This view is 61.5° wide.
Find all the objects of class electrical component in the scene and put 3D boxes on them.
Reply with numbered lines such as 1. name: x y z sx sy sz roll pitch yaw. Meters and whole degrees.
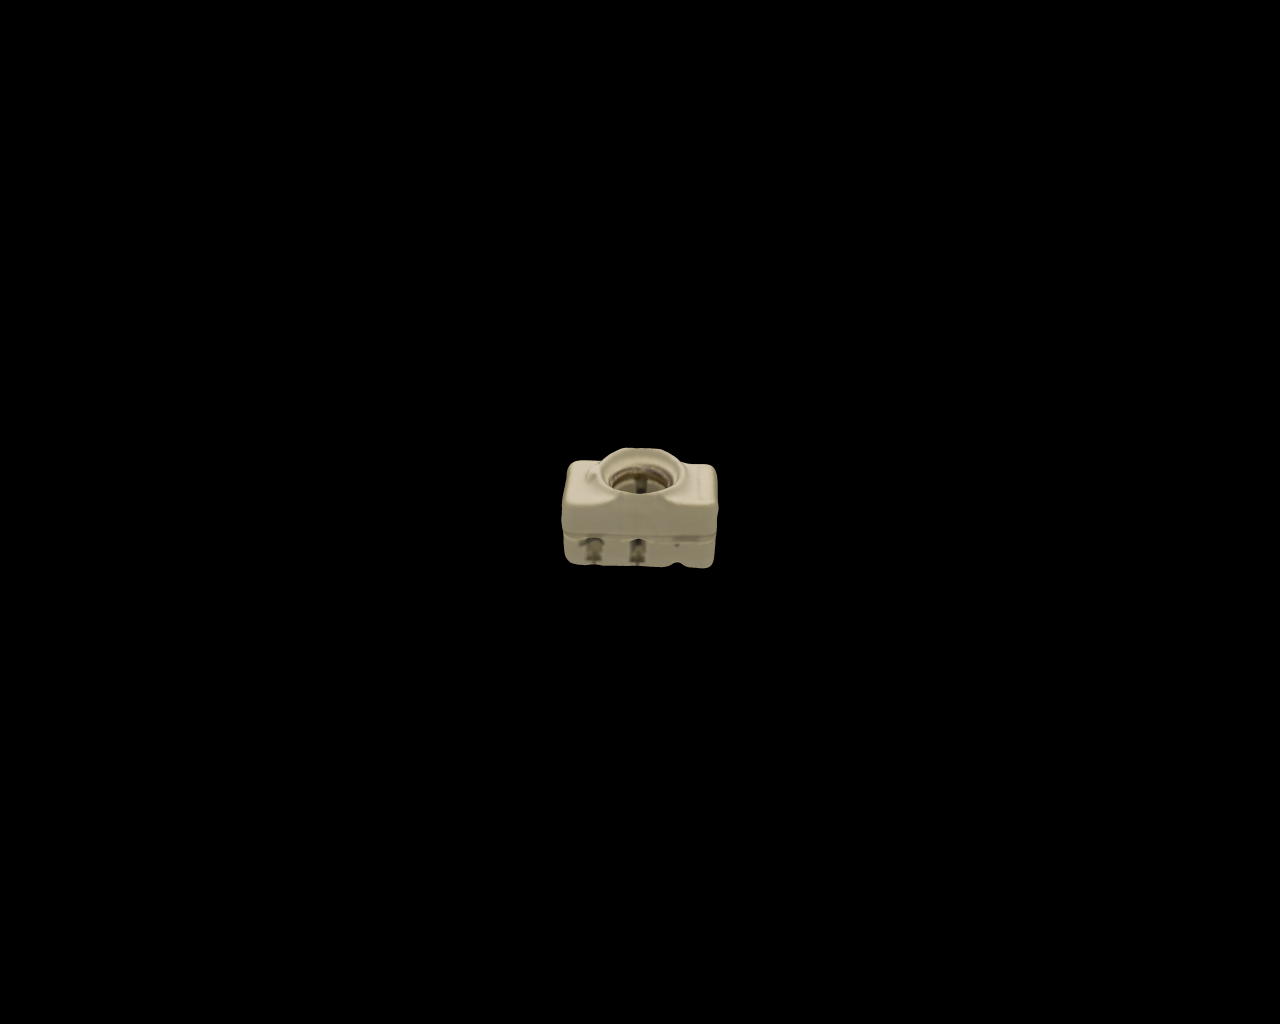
1. electrical component: 0.001 -0.003 0.650 0.089 0.055 0.050 2 36 2
